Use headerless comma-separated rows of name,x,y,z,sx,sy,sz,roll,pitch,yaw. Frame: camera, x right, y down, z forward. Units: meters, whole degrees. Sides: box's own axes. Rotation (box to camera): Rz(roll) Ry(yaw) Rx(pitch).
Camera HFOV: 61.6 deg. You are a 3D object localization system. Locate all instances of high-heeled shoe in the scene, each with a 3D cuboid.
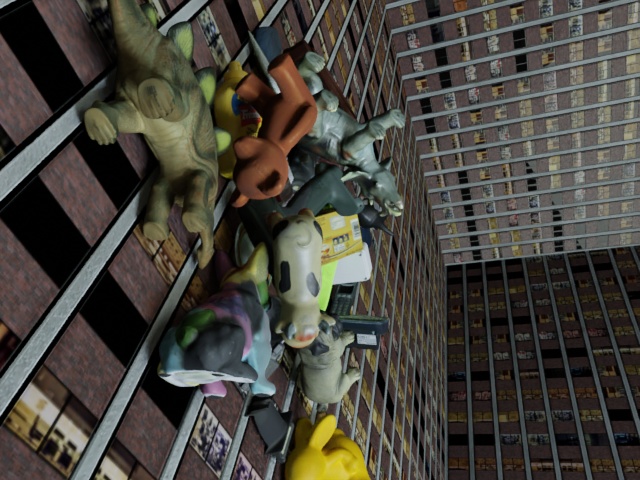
high-heeled shoe,0.118,-0.088,1.364,0.145,0.086,0.249,34,18,-19

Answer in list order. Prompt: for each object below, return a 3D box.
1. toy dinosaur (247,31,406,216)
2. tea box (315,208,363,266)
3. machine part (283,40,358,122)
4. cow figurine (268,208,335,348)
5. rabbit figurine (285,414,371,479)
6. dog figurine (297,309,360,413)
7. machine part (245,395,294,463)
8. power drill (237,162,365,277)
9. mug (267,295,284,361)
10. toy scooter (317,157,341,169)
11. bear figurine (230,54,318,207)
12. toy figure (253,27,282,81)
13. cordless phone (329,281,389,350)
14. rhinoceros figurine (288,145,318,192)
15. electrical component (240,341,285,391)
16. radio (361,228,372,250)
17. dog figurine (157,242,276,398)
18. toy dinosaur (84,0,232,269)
toy dinosaur,0.009,-0.205,0.986,0.404,0.192,0.131,35,47,-14
tea box,-0.002,-0.003,1.043,0.169,0.068,0.098,-16,101,-38
machine part,-0.001,-0.306,1.144,0.201,0.087,0.201,64,15,19
cow figurine,-0.029,0.060,0.766,0.127,0.085,0.194,-132,-139,-73
rabbit figurine,0.005,0.398,0.964,0.173,0.122,0.162,16,64,-49
dog figurine,-0.003,0.215,0.943,0.190,0.121,0.172,56,25,-71
machine part,-0.076,0.298,0.876,0.084,0.039,0.138,-67,148,-41
power drill,-0.022,-0.019,0.894,0.207,0.086,0.232,-39,100,-26
mug,-0.073,0.139,0.880,0.107,0.081,0.109,-10,88,-80
toy scooter,0.010,-0.156,1.238,0.183,0.075,0.135,22,63,-72
bear figurine,-0.084,-0.152,0.780,0.131,0.120,0.196,48,54,-27
toy figure,-0.094,-0.325,1.028,0.058,0.064,0.154,-161,-116,-69
cordless phone,0.091,0.155,1.239,0.184,0.147,0.088,-71,156,-48
rhinoceros figurine,-0.042,-0.136,1.096,0.112,0.073,0.190,69,22,-51
electrical component,-0.099,0.184,0.812,0.063,0.094,0.021,37,7,-24
radio,0.069,-0.011,1.360,0.229,0.073,0.131,-49,130,-63
dog figurine,-0.125,0.092,0.717,0.191,0.109,0.219,50,32,-53
toy dinosaur,-0.189,-0.168,0.639,0.199,0.105,0.470,-82,166,-56
